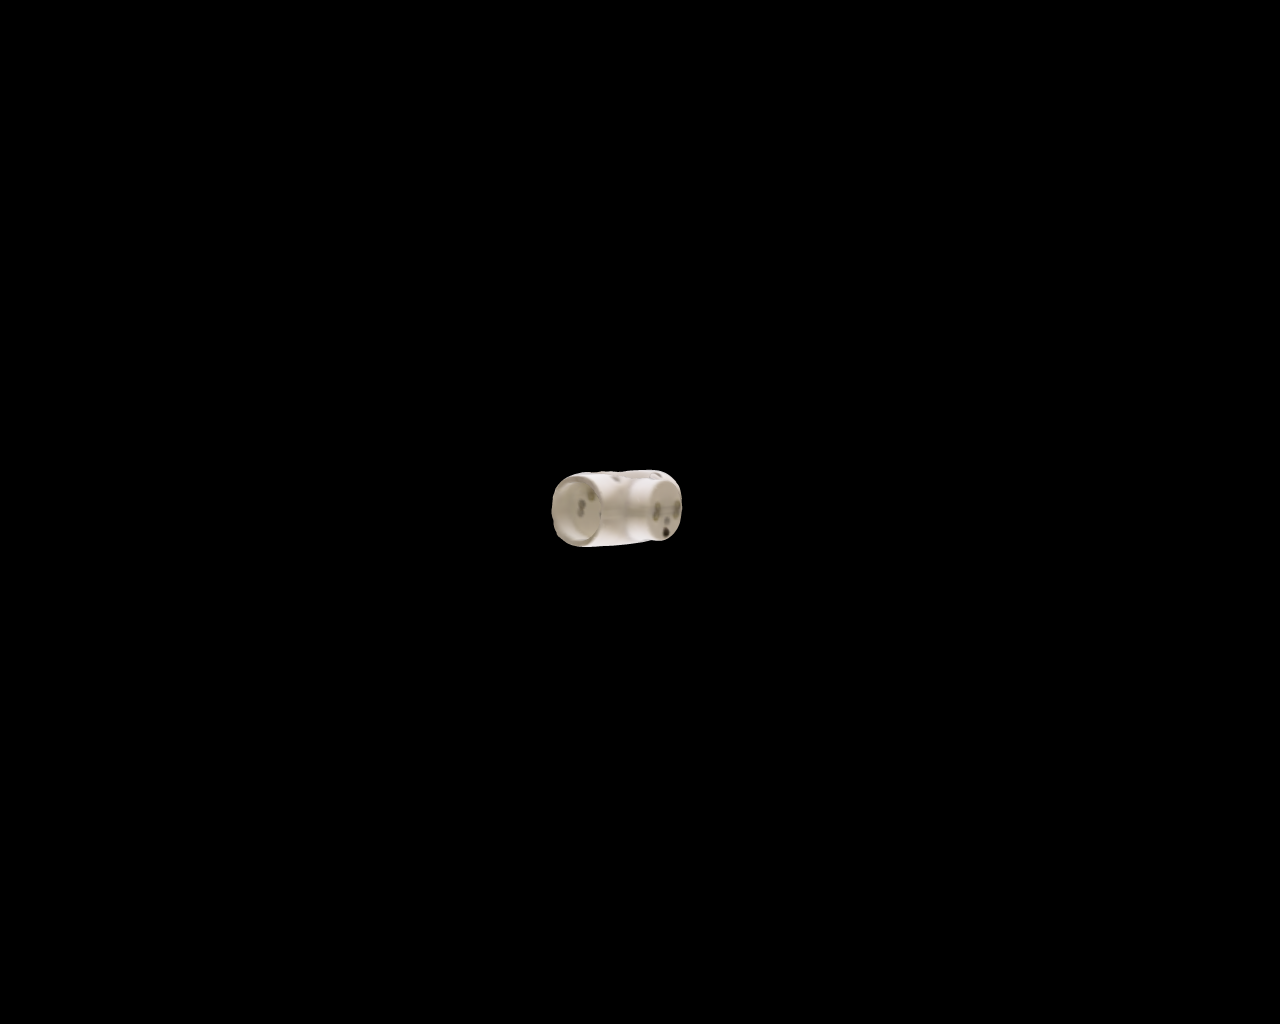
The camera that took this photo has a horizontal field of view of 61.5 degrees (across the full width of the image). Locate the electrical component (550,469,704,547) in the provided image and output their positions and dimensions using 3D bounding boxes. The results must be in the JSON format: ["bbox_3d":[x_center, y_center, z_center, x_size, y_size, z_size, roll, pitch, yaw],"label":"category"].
[{"bbox_3d":[0.001,-0.003,0.650,0.079,0.044,0.077,4,6,39],"label":"electrical component"}]
